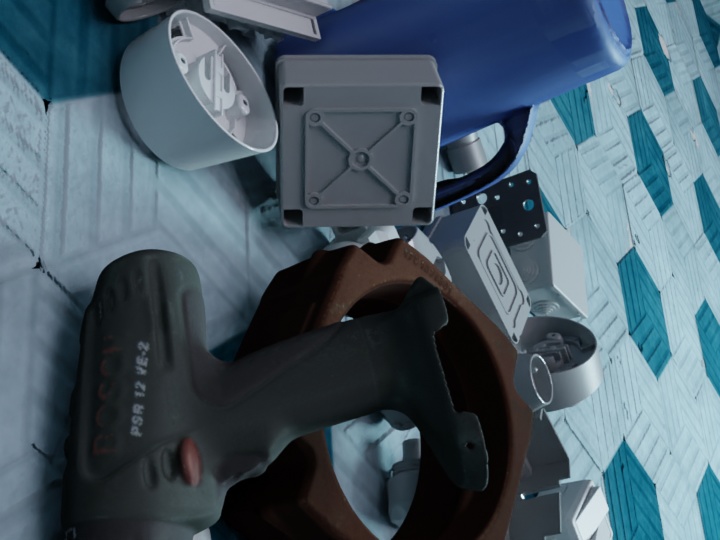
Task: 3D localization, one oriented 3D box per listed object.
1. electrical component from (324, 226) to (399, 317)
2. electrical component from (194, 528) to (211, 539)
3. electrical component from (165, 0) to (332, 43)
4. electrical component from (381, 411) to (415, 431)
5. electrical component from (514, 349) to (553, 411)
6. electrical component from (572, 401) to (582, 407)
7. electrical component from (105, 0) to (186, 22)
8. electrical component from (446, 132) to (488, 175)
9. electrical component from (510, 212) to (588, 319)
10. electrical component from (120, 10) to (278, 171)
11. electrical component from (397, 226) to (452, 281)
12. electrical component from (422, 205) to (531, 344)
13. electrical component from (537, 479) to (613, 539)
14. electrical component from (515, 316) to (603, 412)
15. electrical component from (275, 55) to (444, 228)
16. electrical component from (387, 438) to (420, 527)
[{"bbox_3d":[0.000,0.000,0.784,0.078,0.058,0.057,65,27,-13],"label":"electrical component"},{"bbox_3d":[-0.096,0.140,0.568,0.035,0.035,0.061,13,61,-57],"label":"electrical component"},{"bbox_3d":[-0.083,-0.199,0.738,0.121,0.063,0.078,-2,77,-57],"label":"electrical component"},{"bbox_3d":[0.025,0.085,0.795,0.062,0.048,0.048,45,39,-29],"label":"electrical component"},{"bbox_3d":[0.125,0.093,0.926,0.044,0.077,0.079,62,31,-18],"label":"electrical component"},{"bbox_3d":[0.204,0.108,1.090,0.065,0.044,0.044,58,32,-33],"label":"electrical component"},{"bbox_3d":[-0.135,-0.187,0.654,0.078,0.058,0.057,-29,97,-61],"label":"electrical component"},{"bbox_3d":[0.098,-0.125,1.033,0.044,0.044,0.065,-45,119,-58],"label":"electrical component"},{"bbox_3d":[0.195,0.001,1.123,0.100,0.048,0.099,37,45,-46],"label":"electrical component"},{"bbox_3d":[-0.098,-0.111,0.667,0.099,0.064,0.099,34,47,-48],"label":"electrical component"},{"bbox_3d":[0.039,0.017,0.854,0.077,0.043,0.079,60,32,-22],"label":"electrical component"},{"bbox_3d":[0.096,0.010,0.941,0.113,0.057,0.078,62,31,-19],"label":"electrical component"},{"bbox_3d":[0.189,0.239,0.972,0.096,0.061,0.061,-36,106,-59],"label":"electrical component"},{"bbox_3d":[0.173,0.085,0.996,0.064,0.099,0.099,68,29,-21],"label":"electrical component"},{"bbox_3d":[-0.002,-0.087,0.730,0.056,0.109,0.108,-100,-169,-57],"label":"electrical component"},{"bbox_3d":[0.041,0.155,0.785,0.043,0.043,0.062,35,45,-47],"label":"electrical component"}]
